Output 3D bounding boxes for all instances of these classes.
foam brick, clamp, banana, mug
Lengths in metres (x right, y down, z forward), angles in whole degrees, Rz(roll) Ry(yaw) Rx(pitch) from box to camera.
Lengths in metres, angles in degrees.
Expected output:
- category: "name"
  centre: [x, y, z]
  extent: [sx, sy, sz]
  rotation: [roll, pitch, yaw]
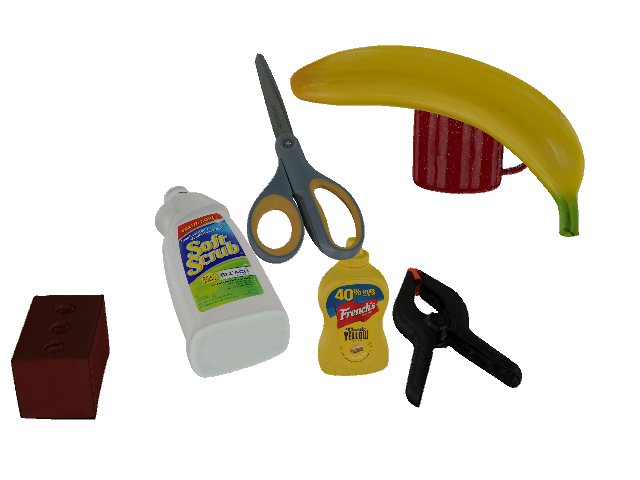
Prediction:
- category: "foam brick"
  centre: [-0.179, 0.080, 0.743]
  extent: [0.053, 0.051, 0.078]
  rotation: [0, 31, -3]
- category: "clamp"
  centre: [0.132, 0.096, 1.095]
  extent: [0.120, 0.171, 0.039]
  rotation: [2, -44, -13]
- category: "banana"
  centre: [0.078, -0.077, 0.632]
  extent: [0.198, 0.069, 0.037]
  rotation: [29, -10, 16]
- category: "mug"
  centre: [0.137, -0.089, 0.967]
  extent: [0.117, 0.081, 0.093]
  rotation: [4, 16, 13]

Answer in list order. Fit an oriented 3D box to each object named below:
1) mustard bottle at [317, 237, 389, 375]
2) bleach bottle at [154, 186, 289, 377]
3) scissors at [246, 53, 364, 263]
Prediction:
- category: "mustard bottle"
  centre: [0.045, 0.087, 1.449]
  extent: [0.096, 0.192, 0.058]
  rotation: [-3, 21, -7]
- category: "bleach bottle"
  centre: [-0.118, 0.025, 1.071]
  extent: [0.102, 0.068, 0.251]
  rotation: [-15, 40, -17]
- category: "scissors"
  centre: [-0.039, -0.059, 0.828]
  extent: [0.096, 0.202, 0.016]
  rotation: [-25, -26, -18]
